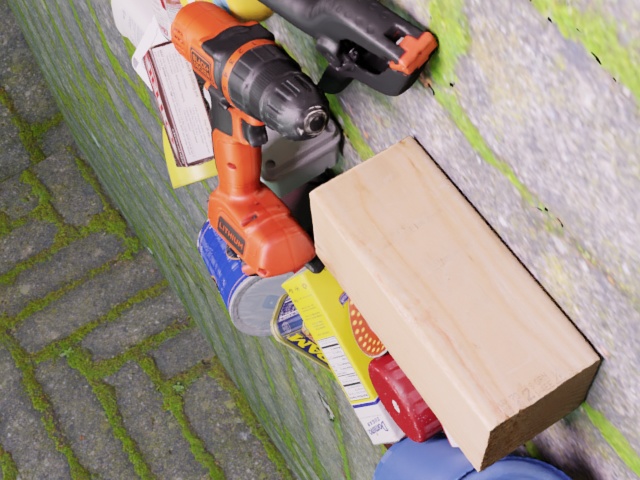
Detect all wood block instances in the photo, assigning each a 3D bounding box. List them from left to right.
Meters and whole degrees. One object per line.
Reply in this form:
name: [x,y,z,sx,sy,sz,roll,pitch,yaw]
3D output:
wood block: [0.087,0.042,0.736,0.206,0.090,0.091,53,166,26]

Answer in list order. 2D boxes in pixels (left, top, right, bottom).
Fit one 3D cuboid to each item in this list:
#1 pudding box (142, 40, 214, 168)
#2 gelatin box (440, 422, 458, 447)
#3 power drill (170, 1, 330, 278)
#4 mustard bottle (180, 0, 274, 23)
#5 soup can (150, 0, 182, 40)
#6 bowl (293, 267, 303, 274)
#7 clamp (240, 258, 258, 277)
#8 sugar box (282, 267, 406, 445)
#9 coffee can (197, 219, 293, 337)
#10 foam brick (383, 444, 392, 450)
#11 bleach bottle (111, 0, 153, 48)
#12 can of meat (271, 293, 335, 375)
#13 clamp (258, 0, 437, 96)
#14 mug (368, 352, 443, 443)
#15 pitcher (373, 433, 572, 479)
pudding box: [-0.128,-0.124,0.979,0.090,0.039,0.113,-161,51,-77]
gelatin box: [0.112,0.101,0.812,0.030,0.073,0.089,-6,118,41]
power drill: [-0.044,-0.067,0.787,0.185,0.057,0.188,46,149,45]
mustard bottle: [-0.069,-0.212,0.822,0.192,0.058,0.096,-160,51,-71]
soup can: [-0.123,-0.232,0.970,0.068,0.068,0.102,53,167,25]
bowl: [-0.007,0.001,1.089,0.162,0.055,0.162,55,167,18]
clamp: [-0.072,-0.033,1.166,0.210,0.036,0.164,-89,-22,-65]
sugar box: [0.047,0.090,0.984,0.176,0.093,0.048,58,145,-3]
coffee can: [-0.082,0.035,1.307,0.140,0.102,0.103,58,170,47]
foam brick: [0.093,0.211,1.192,0.078,0.051,0.053,51,166,33]
bleach bottle: [-0.133,-0.175,1.157,0.251,0.068,0.102,54,167,15]
can of meat: [0.017,0.083,1.051,0.102,0.057,0.084,34,146,-22]
clamp: [0.020,-0.127,0.707,0.172,0.039,0.120,34,174,47]
mug: [0.089,0.114,0.910,0.117,0.081,0.093,36,154,61]
pitcher: [0.128,0.226,0.863,0.149,0.145,0.243,54,172,-4]
